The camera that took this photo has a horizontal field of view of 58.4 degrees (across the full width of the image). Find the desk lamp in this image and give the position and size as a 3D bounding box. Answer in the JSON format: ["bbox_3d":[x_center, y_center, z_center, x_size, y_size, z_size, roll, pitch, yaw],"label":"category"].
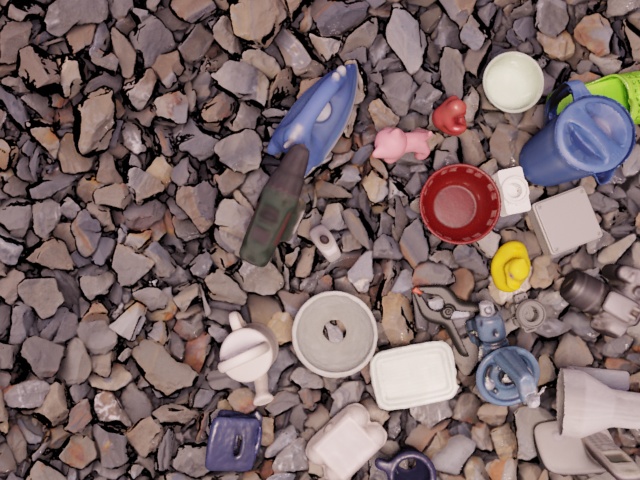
[{"bbox_3d":[0.510,0.293,1.049,0.203,0.213,0.118,3,87,1],"label":"desk lamp"}]

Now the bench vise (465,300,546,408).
[{"bbox_3d":[0.329,0.223,1.051,0.121,0.219,0.207,-34,87,-1],"label":"bench vise"}]

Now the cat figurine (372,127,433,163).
[{"bbox_3d":[0.160,-0.193,1.125,0.128,0.117,0.067,-11,87,0],"label":"cat figurine"}]

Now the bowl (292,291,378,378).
[{"bbox_3d":[0.029,0.182,1.130,0.167,0.074,0.167,0,87,1],"label":"bowl"}]

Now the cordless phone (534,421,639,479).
[{"bbox_3d":[0.491,0.399,1.058,0.147,0.185,0.094,-7,87,1],"label":"cordless phone"}]

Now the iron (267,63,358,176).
[{"bbox_3d":[0.000,-0.261,1.118,0.118,0.141,0.258,33,88,2],"label":"iron"}]

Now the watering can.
[{"bbox_3d":[-0.131,0.220,1.070,0.101,0.194,0.173,-44,87,-1],"label":"watering can"}]

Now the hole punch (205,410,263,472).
[{"bbox_3d":[-0.165,0.391,1.114,0.101,0.091,0.109,9,87,1],"label":"hole punch"}]

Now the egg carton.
[{"bbox_3d":[0.050,0.398,1.121,0.150,0.069,0.107,-44,87,-1],"label":"egg carton"}]

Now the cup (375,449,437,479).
[{"bbox_3d":[0.159,0.438,1.105,0.117,0.095,0.092,18,88,2],"label":"cup"}]

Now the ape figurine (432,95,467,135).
[{"bbox_3d":[0.266,-0.253,1.139,0.076,0.092,0.078,8,87,1],"label":"ape figurine"}]

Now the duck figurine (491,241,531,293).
[{"bbox_3d":[0.384,0.053,1.126,0.077,0.086,0.105,13,87,2],"label":"duck figurine"}]

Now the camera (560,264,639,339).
[{"bbox_3d":[0.554,0.102,1.114,0.137,0.101,0.143,29,88,2],"label":"camera"}]

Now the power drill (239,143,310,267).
[{"bbox_3d":[-0.076,-0.059,1.076,0.075,0.208,0.230,24,88,2],"label":"power drill"}]

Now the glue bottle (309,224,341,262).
[{"bbox_3d":[0.010,0.004,1.089,0.037,0.173,0.078,-35,87,-1],"label":"glue bottle"}]
